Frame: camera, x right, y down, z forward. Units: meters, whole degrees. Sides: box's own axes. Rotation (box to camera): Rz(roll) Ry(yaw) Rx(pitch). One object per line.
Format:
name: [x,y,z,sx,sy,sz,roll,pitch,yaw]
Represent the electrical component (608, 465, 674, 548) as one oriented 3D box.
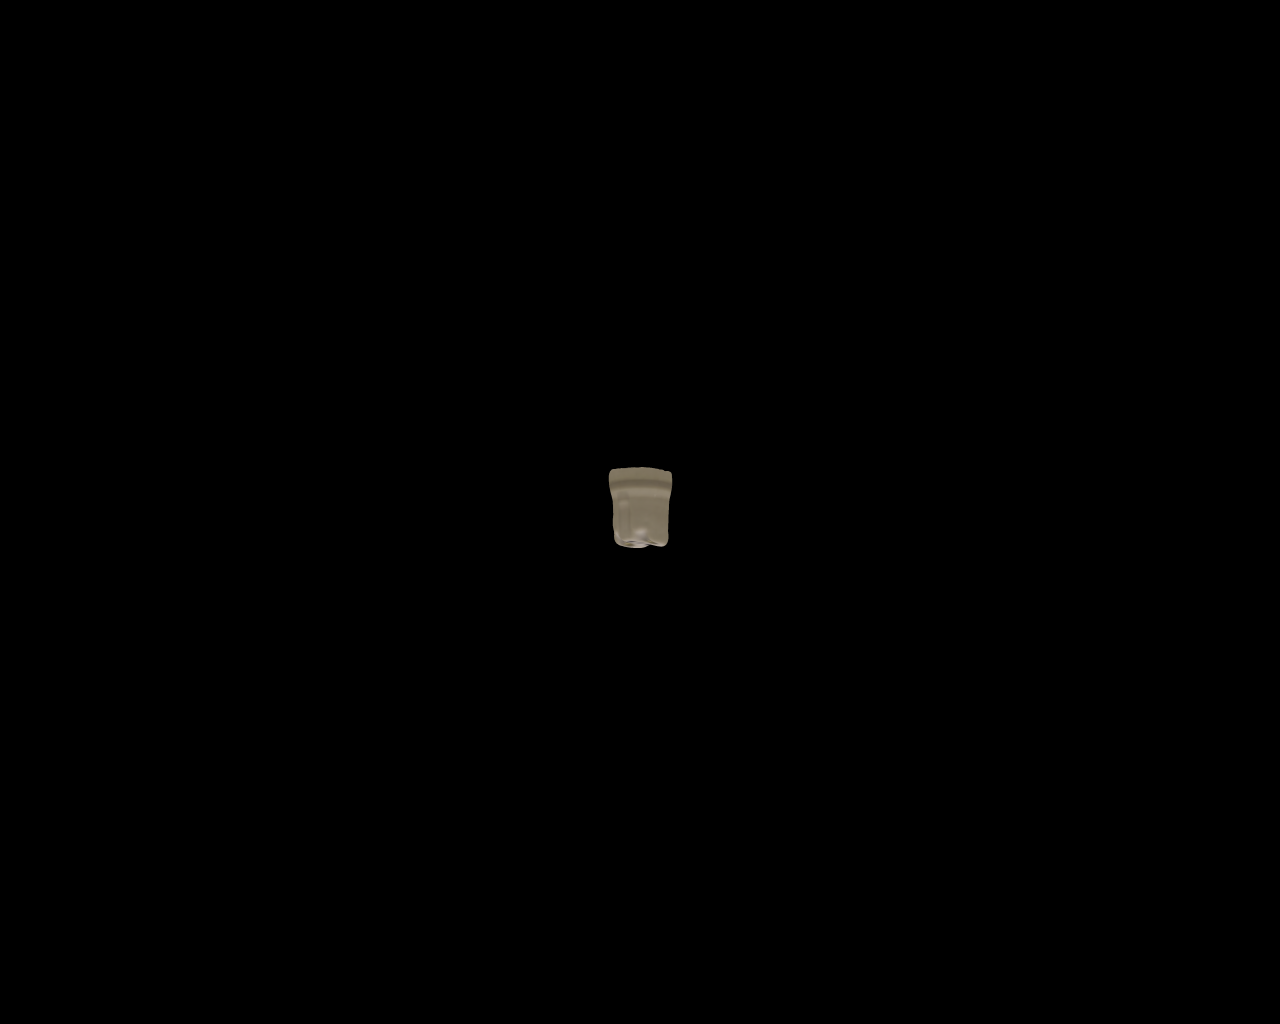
electrical component: [0.001,-0.003,0.650,0.040,0.046,0.040,0,-7,0]
